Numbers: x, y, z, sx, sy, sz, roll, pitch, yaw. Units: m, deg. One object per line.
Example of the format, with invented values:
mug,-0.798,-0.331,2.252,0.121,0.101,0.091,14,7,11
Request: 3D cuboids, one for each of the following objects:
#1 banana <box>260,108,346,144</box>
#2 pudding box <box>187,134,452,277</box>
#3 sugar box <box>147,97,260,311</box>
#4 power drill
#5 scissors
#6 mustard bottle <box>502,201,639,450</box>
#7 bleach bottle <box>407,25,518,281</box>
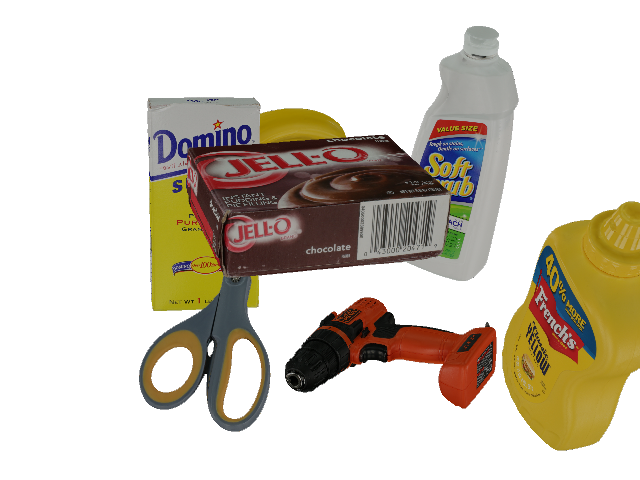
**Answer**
banana,-0.041,-0.107,1.115,0.197,0.037,0.070,-10,50,-39
pudding box,-0.004,-0.020,0.530,0.113,0.039,0.090,-4,25,-17
sugar box,-0.098,-0.031,0.900,0.093,0.176,0.048,-2,16,-11
power drill,0.076,0.120,1.113,0.188,0.057,0.184,11,26,27
scissors,-0.077,0.037,0.735,0.096,0.202,0.016,-7,-31,2
mustard bottle,0.164,0.044,0.654,0.058,0.096,0.192,-8,-37,-13
bleach bottle,0.128,-0.085,1.015,0.103,0.251,0.068,23,40,24
